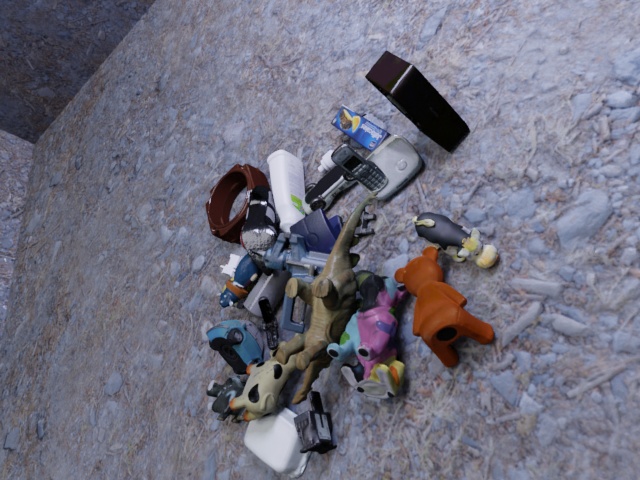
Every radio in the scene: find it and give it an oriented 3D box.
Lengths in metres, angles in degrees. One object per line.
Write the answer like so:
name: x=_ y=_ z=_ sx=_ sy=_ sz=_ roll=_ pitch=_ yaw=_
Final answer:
radio: x=0.203 y=-0.288 z=1.120 sx=0.073 sy=0.229 sz=0.131 roll=-49 pitch=42 yaw=10

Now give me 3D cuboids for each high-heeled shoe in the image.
high-heeled shoe: x=-0.140 y=-0.024 z=1.363 sx=0.086 sy=0.145 sz=0.248 roll=-11 pitch=80 yaw=9

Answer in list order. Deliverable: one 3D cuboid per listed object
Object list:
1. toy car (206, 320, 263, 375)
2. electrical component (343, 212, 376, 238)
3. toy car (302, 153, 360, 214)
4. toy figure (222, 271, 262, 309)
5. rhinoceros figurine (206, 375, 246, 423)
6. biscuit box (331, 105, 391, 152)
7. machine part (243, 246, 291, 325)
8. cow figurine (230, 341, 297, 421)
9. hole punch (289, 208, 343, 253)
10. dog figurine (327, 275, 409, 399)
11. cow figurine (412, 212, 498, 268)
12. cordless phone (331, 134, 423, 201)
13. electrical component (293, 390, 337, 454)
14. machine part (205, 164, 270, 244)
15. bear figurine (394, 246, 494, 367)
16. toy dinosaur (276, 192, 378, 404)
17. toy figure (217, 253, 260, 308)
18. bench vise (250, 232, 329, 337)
toy car: x=-0.192 y=0.252 z=1.325 sx=0.109 sy=0.161 sz=0.103 roll=-26 pitch=17 yaw=44
electrical component: x=0.090 y=-0.035 z=1.258 sx=0.094 sy=0.021 sz=0.063 roll=-5 pitch=68 yaw=42
toy car: x=0.032 y=-0.141 z=1.340 sx=0.202 sy=0.056 sz=0.074 roll=-41 pitch=41 yaw=20
toy figure: x=-0.184 y=0.100 z=1.414 sx=0.089 sy=0.082 sz=0.180 roll=41 pitch=102 yaw=42
rhinoceros figurine: x=-0.208 y=0.386 z=1.306 sx=0.190 sy=0.073 sz=0.112 roll=-7 pitch=68 yaw=41
biscuit box: x=0.110 y=-0.263 z=1.317 sx=0.059 sy=0.062 sz=0.203 roll=-55 pitch=43 yaw=10
machine part: x=-0.119 y=0.109 z=1.349 sx=0.243 sy=0.079 sz=0.079 roll=-57 pitch=43 yaw=8
cow figurine: x=-0.106 y=0.304 z=1.202 sx=0.127 sy=0.085 sz=0.195 roll=-19 pitch=27 yaw=34
hole punch: x=-0.003 y=-0.004 z=1.287 sx=0.142 sy=0.092 sz=0.116 roll=-30 pitch=56 yaw=26
dog figurine: x=0.124 y=0.179 z=1.074 sx=0.109 sy=0.191 sz=0.219 roll=-14 pitch=27 yaw=43
cow figurine: x=0.257 y=-0.005 z=1.028 sx=0.168 sy=0.098 sz=0.068 roll=27 pitch=84 yaw=47
cordless phone: x=0.121 y=-0.183 z=1.181 sx=0.146 sy=0.184 sz=0.089 roll=-42 pitch=43 yaw=22
electrical component: x=-0.014 y=0.380 z=1.122 sx=0.048 sy=0.074 sz=0.119 roll=-36 pitch=54 yaw=26
machine part: x=-0.239 y=-0.107 z=1.561 sx=0.201 sy=0.087 sz=0.202 roll=-40 pitch=49 yaw=23
bear figurine: x=0.221 y=0.118 z=1.013 sx=0.120 sy=0.132 sz=0.196 roll=-42 pitch=29 yaw=20
toy dinosaur: x=0.026 y=0.118 z=1.110 sx=0.105 sy=0.198 sz=0.471 roll=19 pitch=95 yaw=38
toy figure: x=-0.197 y=0.104 z=1.339 sx=0.154 sy=0.057 sz=0.064 roll=-57 pitch=30 yaw=4
bench vise: x=-0.053 y=0.107 z=1.225 sx=0.224 sy=0.129 sz=0.240 roll=9 pitch=91 yaw=2
